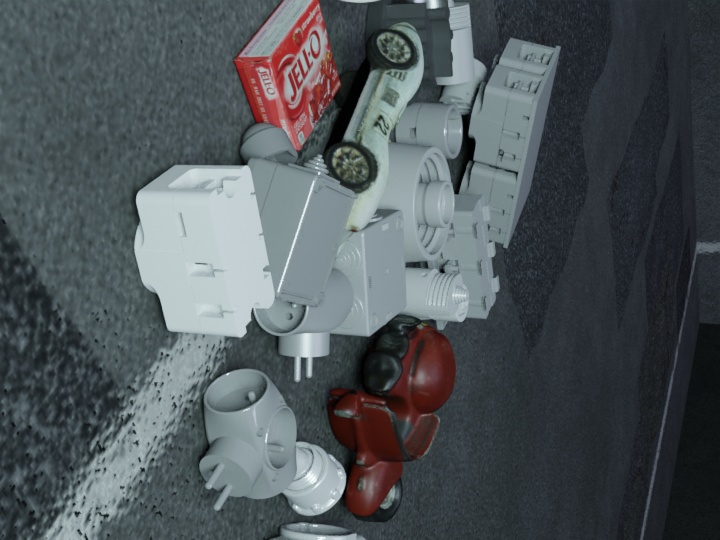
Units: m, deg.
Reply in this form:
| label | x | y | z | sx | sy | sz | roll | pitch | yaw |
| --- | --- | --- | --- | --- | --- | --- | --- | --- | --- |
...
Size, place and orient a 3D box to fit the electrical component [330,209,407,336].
| label | x | y | z | sx | sy | sz | roll | pitch | yaw |
| --- | --- | --- | --- | --- | --- | --- | --- | --- | --- |
| electrical component | 0.000 | 0.000 | 0.847 | 0.100 | 0.048 | 0.099 | -32 | 122 | -62 |

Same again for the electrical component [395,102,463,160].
| label | x | y | z | sx | sy | sz | roll | pitch | yaw |
| --- | --- | --- | --- | --- | --- | --- | --- | --- | --- |
| electrical component | 0.064 | -0.126 | 0.981 | 0.055 | 0.047 | 0.055 | 3 | 90 | -67 |

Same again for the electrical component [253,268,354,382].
| label | x | y | z | sx | sy | sz | roll | pitch | yaw |
| --- | --- | --- | --- | --- | --- | --- | --- | --- | --- |
| electrical component | -0.040 | 0.039 | 0.766 | 0.077 | 0.043 | 0.079 | -8 | 101 | -66 |

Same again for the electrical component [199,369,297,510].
| label | x | y | z | sx | sy | sz | roll | pitch | yaw |
| --- | --- | --- | --- | --- | --- | --- | --- | --- | --- |
| electrical component | -0.077 | 0.118 | 0.689 | 0.079 | 0.044 | 0.077 | -58 | 144 | -47 |

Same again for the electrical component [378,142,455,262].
| label | x | y | z | sx | sy | sz | roll | pitch | yaw |
| --- | --- | --- | --- | --- | --- | --- | --- | --- | --- |
| electrical component | 0.048 | -0.058 | 0.936 | 0.108 | 0.060 | 0.108 | 3 | 90 | -67 |

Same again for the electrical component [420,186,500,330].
| label | x | y | z | sx | sy | sz | roll | pitch | yaw |
| --- | --- | --- | --- | --- | --- | --- | --- | --- | --- |
| electrical component | 0.095 | -0.013 | 1.047 | 0.078 | 0.063 | 0.121 | -54 | 140 | -52 |

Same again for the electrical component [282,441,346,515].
| label | x | y | z | sx | sy | sz | roll | pitch | yaw |
| --- | --- | --- | --- | --- | --- | --- | --- | --- | --- |
| electrical component | -0.042 | 0.144 | 0.776 | 0.062 | 0.048 | 0.048 | 57 | 42 | -44 |

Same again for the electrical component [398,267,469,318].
| label | x | y | z | sx | sy | sz | roll | pitch | yaw |
| --- | --- | --- | --- | --- | --- | --- | --- | --- | --- |
| electrical component | 0.055 | 0.020 | 0.936 | 0.043 | 0.081 | 0.043 | 3 | 90 | -67 |

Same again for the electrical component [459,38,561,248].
| label | x | y | z | sx | sy | sz | roll | pitch | yaw |
| --- | --- | --- | --- | --- | --- | --- | --- | --- | --- |
| electrical component | 0.150 | -0.131 | 1.111 | 0.105 | 0.060 | 0.186 | -62 | 163 | -44 |

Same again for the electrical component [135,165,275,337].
| label | x | y | z | sx | sy | sz | roll | pitch | yaw |
| --- | --- | --- | --- | --- | --- | --- | --- | --- | --- |
| electrical component | -0.092 | -0.012 | 0.624 | 0.050 | 0.056 | 0.089 | -50 | 137 | -54 |

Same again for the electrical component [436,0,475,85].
| label | x | y | z | sx | sy | sz | roll | pitch | yaw |
| --- | --- | --- | --- | --- | --- | --- | --- | --- | --- |
| electrical component | 0.085 | -0.221 | 1.022 | 0.043 | 0.043 | 0.081 | -47 | 134 | -56 |

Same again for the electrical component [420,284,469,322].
| label | x | y | z | sx | sy | sz | roll | pitch | yaw |
| --- | --- | --- | --- | --- | --- | --- | --- | --- | --- |
| electrical component | 0.066 | 0.028 | 0.982 | 0.044 | 0.065 | 0.044 | 3 | 90 | -66 |

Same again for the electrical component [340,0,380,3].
| label | x | y | z | sx | sy | sz | roll | pitch | yaw |
| --- | --- | --- | --- | --- | --- | --- | --- | --- | --- |
| electrical component | -0.001 | -0.249 | 0.748 | 0.060 | 0.108 | 0.108 | -73 | 154 | -43 |

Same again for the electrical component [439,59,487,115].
| label | x | y | z | sx | sy | sz | roll | pitch | yaw |
| --- | --- | --- | --- | --- | --- | --- | --- | --- | --- |
| electrical component | 0.102 | -0.184 | 1.074 | 0.040 | 0.040 | 0.046 | 52 | 52 | -57 |

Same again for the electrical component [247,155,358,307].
| label | x | y | z | sx | sy | sz | roll | pitch | yaw |
| --- | --- | --- | --- | --- | --- | --- | --- | --- | --- |
| electrical component | -0.049 | -0.031 | 0.695 | 0.062 | 0.061 | 0.096 | 18 | 91 | -65 |

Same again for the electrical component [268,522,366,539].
| label | x | y | z | sx | sy | sz | roll | pitch | yaw |
| --- | --- | --- | --- | --- | --- | --- | --- | --- | --- |
| electrical component | -0.033 | 0.220 | 0.790 | 0.095 | 0.054 | 0.059 | 17 | 77 | -66 |
